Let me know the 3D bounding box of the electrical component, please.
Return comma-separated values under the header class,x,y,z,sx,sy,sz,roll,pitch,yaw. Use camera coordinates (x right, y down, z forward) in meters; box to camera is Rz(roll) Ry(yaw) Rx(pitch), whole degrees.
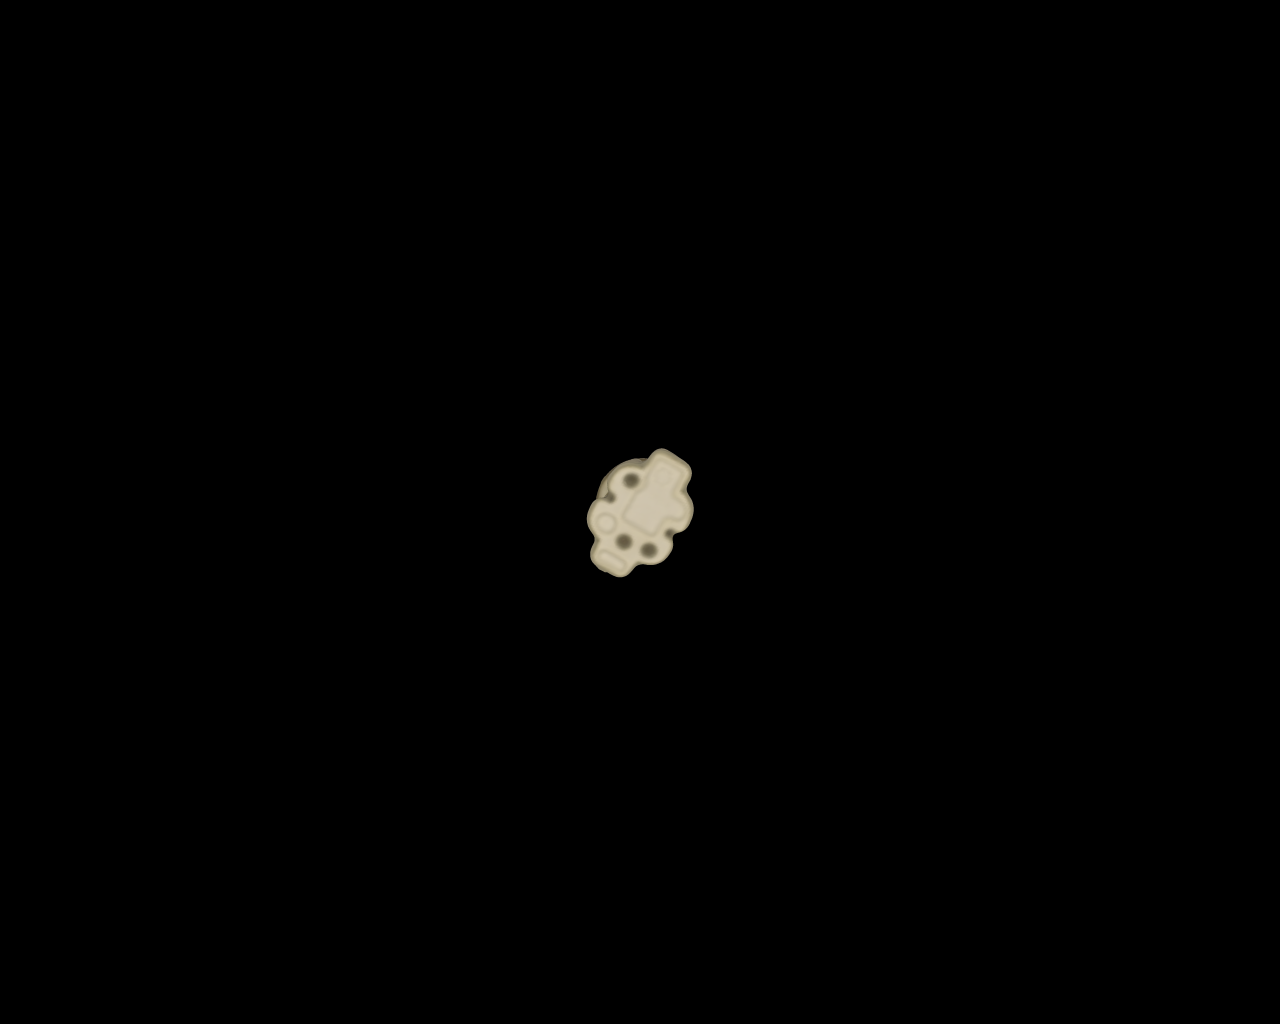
class,x,y,z,sx,sy,sz,roll,pitch,yaw
electrical component,0.001,-0.003,0.650,0.058,0.078,0.057,31,8,-5
